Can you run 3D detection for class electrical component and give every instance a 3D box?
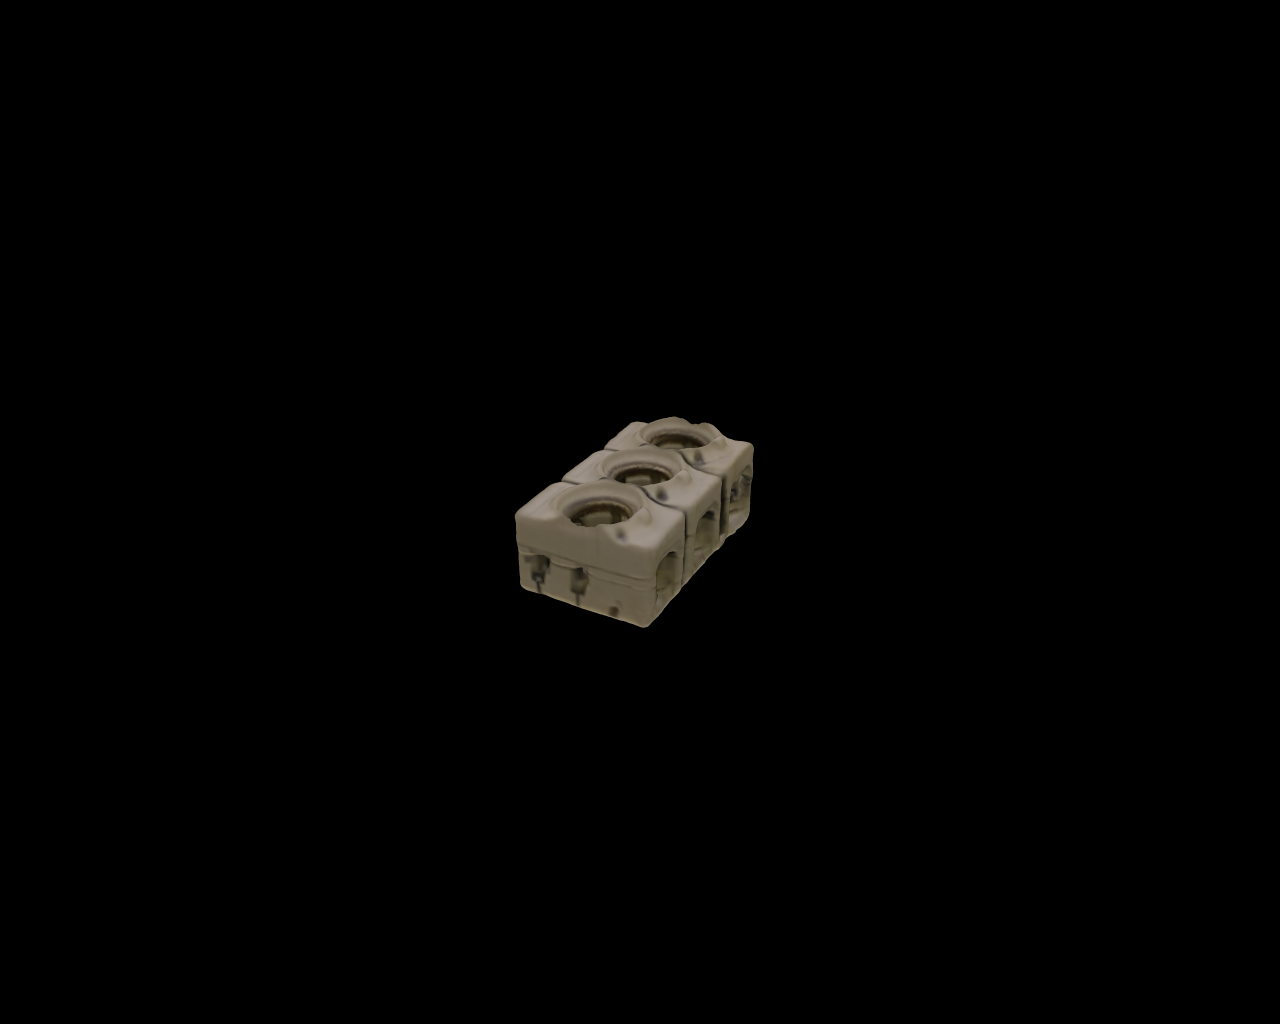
[{"bbox_3d":[0.001,-0.003,0.650,0.089,0.061,0.150,14,32,24],"label":"electrical component"}]
